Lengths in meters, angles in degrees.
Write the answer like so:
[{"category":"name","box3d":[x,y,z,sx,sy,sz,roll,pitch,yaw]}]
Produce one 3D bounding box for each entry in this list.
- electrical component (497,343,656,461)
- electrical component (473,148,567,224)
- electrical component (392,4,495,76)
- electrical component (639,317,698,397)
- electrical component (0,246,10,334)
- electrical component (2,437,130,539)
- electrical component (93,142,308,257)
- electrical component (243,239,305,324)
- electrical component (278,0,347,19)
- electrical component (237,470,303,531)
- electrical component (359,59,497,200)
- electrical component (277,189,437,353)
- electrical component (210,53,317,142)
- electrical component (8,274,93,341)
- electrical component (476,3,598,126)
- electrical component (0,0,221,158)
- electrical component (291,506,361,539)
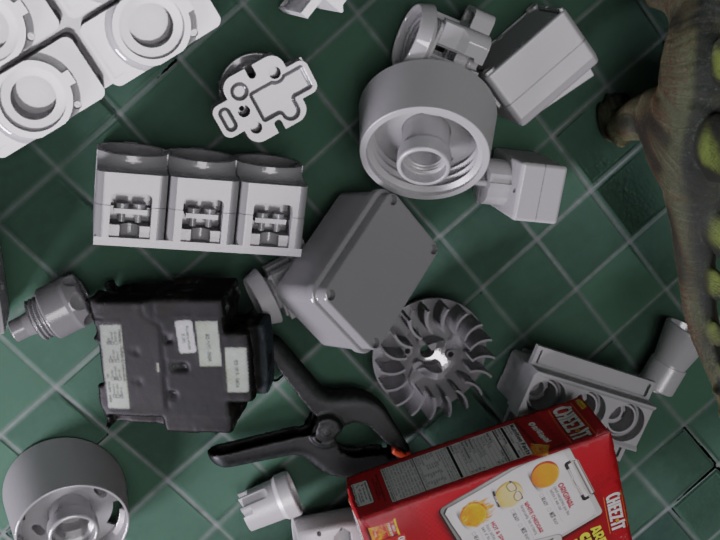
[{"category":"electrical component","box3d":[0.188,0.113,0.947,0.121,0.063,0.078,18,102,-18]},{"category":"electrical component","box3d":[0.116,-0.071,0.872,0.077,0.065,0.047,4,106,-16]},{"category":"electrical component","box3d":[0.061,-0.171,0.831,0.057,0.058,0.078,18,109,-19]},{"category":"electrical component","box3d":[0.282,0.081,0.974,0.044,0.044,0.065,21,105,-19]},{"category":"electrical component","box3d":[-0.293,0.004,0.795,0.061,0.061,0.096,1,106,-14]},{"category":"electrical component","box3d":[-0.239,0.194,0.879,0.099,0.064,0.099,-10,122,-17]},{"category":"electrical component","box3d":[-0.122,-0.056,0.804,0.150,0.089,0.061,3,106,-15]},{"category":"electrical component","box3d":[-0.060,0.013,0.866,0.055,0.048,0.066,-28,111,-13]},{"category":"electrical component","box3d":[-0.034,-0.221,0.759,0.063,0.121,0.078,38,95,-18]},{"category":"electrical component","box3d":[-0.077,0.199,0.922,0.046,0.040,0.040,-22,111,-1]},{"category":"electrical component","box3d":[0.050,-0.100,0.821,0.108,0.060,0.108,4,141,3]},{"category":"electrical component","box3d":[0.000,0.000,0.840,0.078,0.057,0.113,48,62,-32]},{"category":"electrical component","box3d":[-0.075,-0.133,0.810,0.078,0.057,0.058,-30,111,-3]},{"category":"electrical component","box3d":[-0.239,0.034,0.828,0.062,0.043,0.043,-27,111,-4]},{"category":"electrical component","box3d":[0.131,-0.156,0.851,0.096,0.061,0.061,-41,112,1]},{"category":"electrical component","box3d":[-0.206,-0.173,0.763,0.186,0.060,0.105,-32,111,-3]},{"category":"electrical component","box3d":[-0.017,0.249,0.949,0.077,0.043,0.079,-8,108,-11]}]
